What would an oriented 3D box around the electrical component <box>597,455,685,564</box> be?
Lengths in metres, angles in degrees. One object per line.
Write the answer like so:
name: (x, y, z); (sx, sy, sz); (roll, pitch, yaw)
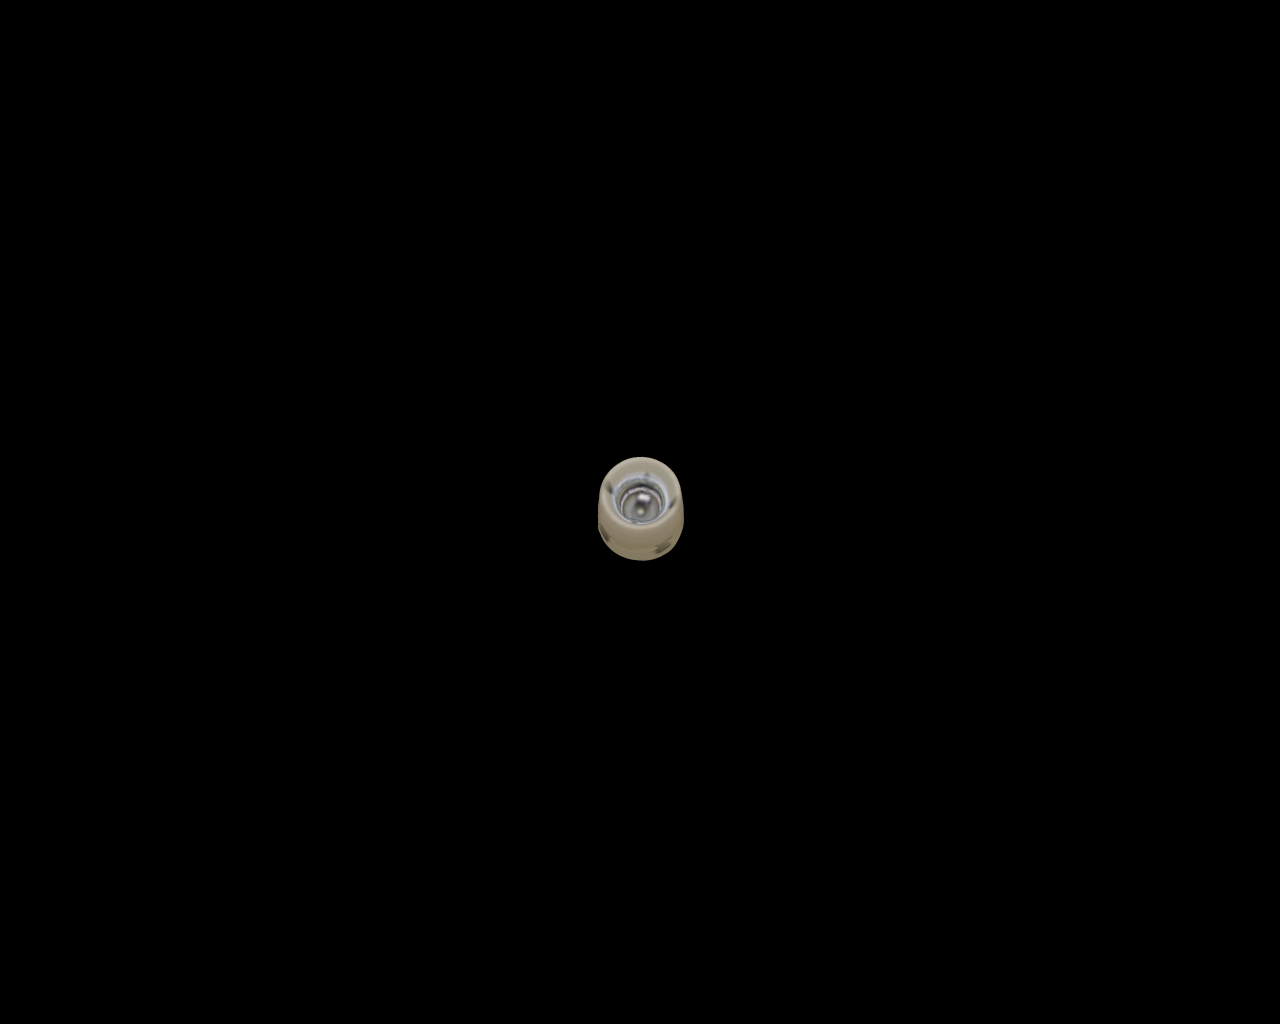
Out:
electrical component: (0.001, -0.003, 0.650); (0.055, 0.055, 0.047); (0, -23, 0)
